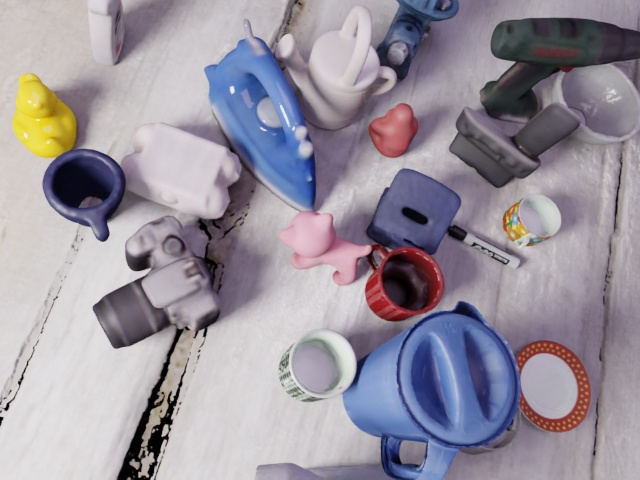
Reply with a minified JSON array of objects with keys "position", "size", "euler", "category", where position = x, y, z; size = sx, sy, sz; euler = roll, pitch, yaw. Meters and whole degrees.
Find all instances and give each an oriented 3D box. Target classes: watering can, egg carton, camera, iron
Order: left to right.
[{"position":[-0.206,0.058,0.692],"size":[0.137,0.100,0.143],"euler":[-28,80,-22],"category":"camera"},{"position":[-0.186,-0.091,0.768],"size":[0.150,0.069,0.107],"euler":[20,67,-8],"category":"egg carton"},{"position":[-0.059,-0.170,0.791],"size":[0.119,0.141,0.258],"euler":[-26,79,-22],"category":"iron"},{"position":[0.026,-0.247,0.814],"size":[0.173,0.194,0.101],"euler":[-14,75,-19],"category":"watering can"}]

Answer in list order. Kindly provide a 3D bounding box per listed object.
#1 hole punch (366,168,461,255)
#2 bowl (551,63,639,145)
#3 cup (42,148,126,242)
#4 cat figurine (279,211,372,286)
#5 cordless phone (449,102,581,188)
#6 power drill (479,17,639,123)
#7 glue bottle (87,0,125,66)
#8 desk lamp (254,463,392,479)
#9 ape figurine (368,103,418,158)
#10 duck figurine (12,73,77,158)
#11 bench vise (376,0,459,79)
[{"position":[0.135,-0.033,0.823],"size":[0.109,0.091,0.101],"euler":[27,66,-4],"category":"hole punch"},{"position":[0.465,-0.228,0.992],"size":[0.168,0.074,0.167],"euler":[5,70,-13],"category":"bowl"},{"position":[-0.282,-0.042,0.710],"size":[0.092,0.095,0.117],"euler":[-20,77,-21],"category":"cup"},{"position":[0.007,0.003,0.760],"size":[0.128,0.117,0.067],"euler":[18,67,-8],"category":"cat figurine"},{"position":[0.293,-0.173,0.865],"size":[0.147,0.185,0.094],"euler":[33,66,-1],"category":"cordless phone"},{"position":[0.359,-0.272,0.905],"size":[0.230,0.208,0.075],"euler":[5,69,-13],"category":"power drill"},{"position":[-0.288,-0.314,0.764],"size":[0.037,0.173,0.078],"euler":[7,69,-12],"category":"glue bottle"},{"position":[0.015,0.293,0.606],"size":[0.203,0.213,0.118],"euler":[1,70,-15],"category":"desk lamp"},{"position":[0.117,-0.173,0.868],"size":[0.078,0.092,0.076],"euler":[10,68,-11],"category":"ape figurine"},{"position":[-0.360,-0.164,0.738],"size":[0.078,0.086,0.104],"euler":[-19,77,-20],"category":"duck figurine"},{"position":[0.167,-0.364,0.880],"size":[0.121,0.219,0.207],"euler":[9,69,-12],"category":"bench vise"}]
